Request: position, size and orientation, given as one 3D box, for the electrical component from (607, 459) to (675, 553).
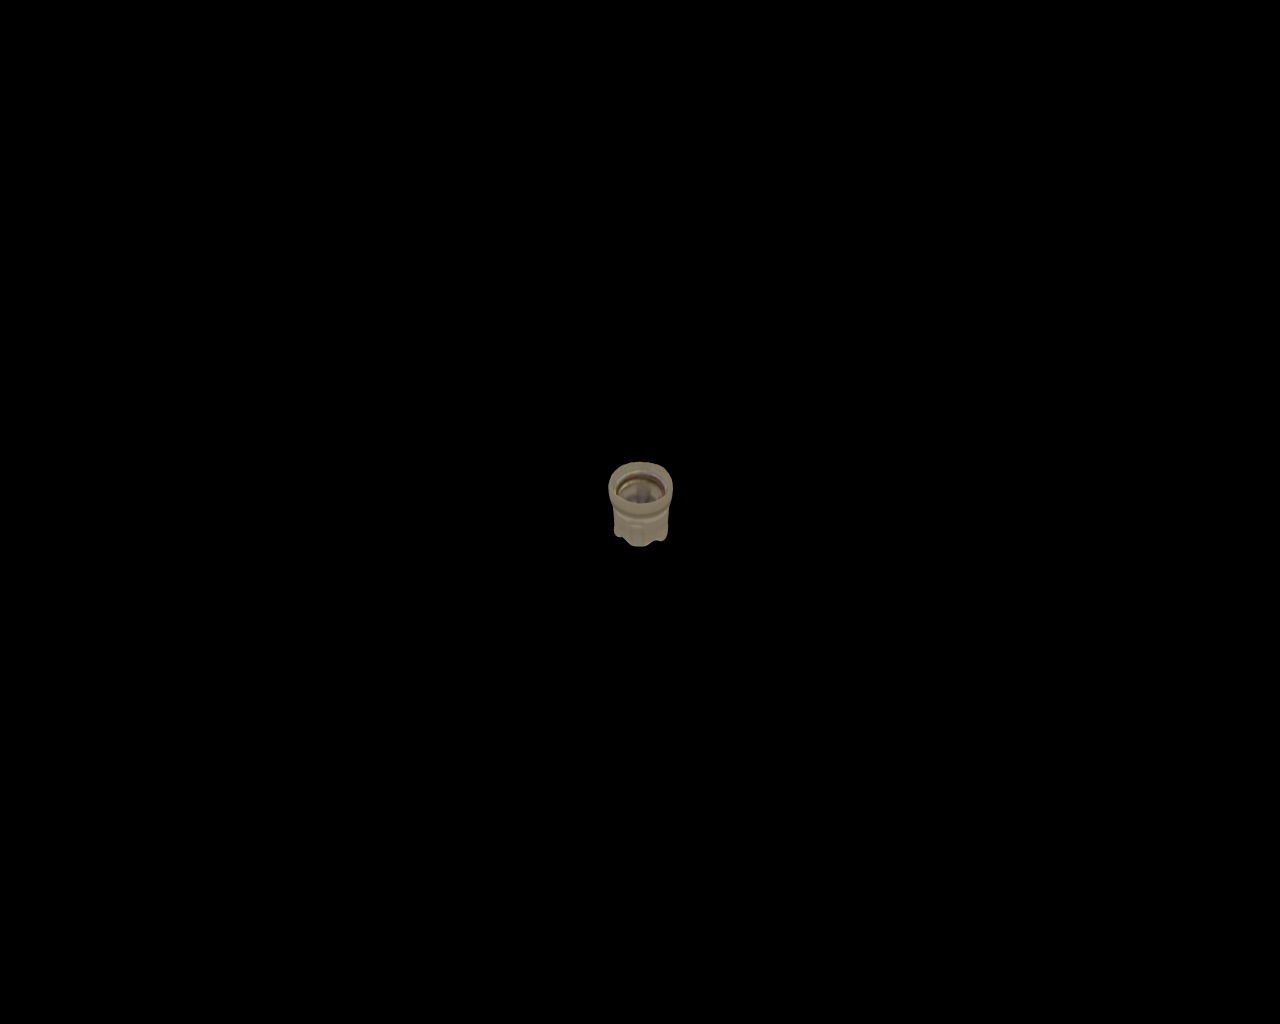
[{"bbox_3d":[0.001,-0.003,0.650,0.040,0.040,0.046,0,-44,0],"label":"electrical component"}]
